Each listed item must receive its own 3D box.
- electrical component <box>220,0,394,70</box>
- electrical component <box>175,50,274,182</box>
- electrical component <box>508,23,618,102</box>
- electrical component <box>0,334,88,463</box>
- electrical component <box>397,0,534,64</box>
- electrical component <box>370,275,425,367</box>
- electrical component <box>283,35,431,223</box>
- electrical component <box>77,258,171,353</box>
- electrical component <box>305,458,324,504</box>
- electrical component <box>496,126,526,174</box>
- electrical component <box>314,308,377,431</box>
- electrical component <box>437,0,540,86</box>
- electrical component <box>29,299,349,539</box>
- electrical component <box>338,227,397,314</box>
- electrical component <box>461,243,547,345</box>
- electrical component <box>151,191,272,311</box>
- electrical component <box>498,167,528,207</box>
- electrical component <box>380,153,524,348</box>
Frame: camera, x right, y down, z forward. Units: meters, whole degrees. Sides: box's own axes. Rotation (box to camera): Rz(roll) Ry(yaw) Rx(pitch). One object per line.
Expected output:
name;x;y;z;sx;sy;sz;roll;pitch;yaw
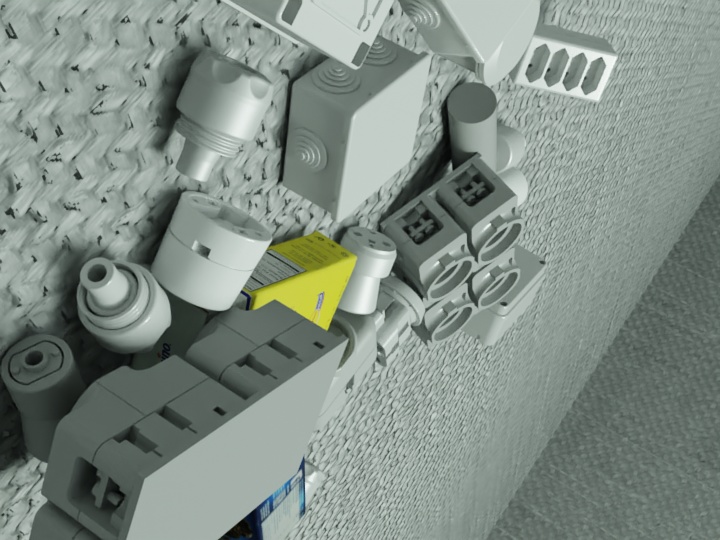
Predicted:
electrical component;-0.016;-0.167;0.532;0.108;0.056;0.109;-63;160;8
electrical component;-0.073;-0.076;0.544;0.062;0.043;0.043;-63;161;14
electrical component;0.174;-0.194;0.959;0.075;0.083;0.047;-100;-156;-55
electrical component;-0.156;0.063;0.544;0.044;0.044;0.065;-48;153;-31
electrical component;0.064;-0.190;0.662;0.099;0.048;0.099;-54;129;-15
electrical component;0.019;0.041;0.922;0.057;0.058;0.078;-49;158;-20
electrical component;-0.004;-0.093;0.682;0.100;0.048;0.099;-43;155;-39
electrical component;-0.124;0.015;0.549;0.043;0.043;0.062;-54;159;-17
electrical component;-0.065;0.197;0.962;0.062;0.043;0.043;-58;161;-3
electrical component;0.136;-0.116;1.013;0.078;0.040;0.040;-29;145;-56
electrical component;-0.030;0.071;0.847;0.095;0.054;0.059;-51;159;-25
electrical component;0.096;-0.182;0.799;0.080;0.051;0.080;-49;158;-28
electrical component;-0.092;0.095;0.581;0.186;0.060;0.105;-30;146;-57
electrical component;0.000;0.000;0.834;0.045;0.045;0.055;-23;138;-60
electrical component;0.145;0.019;1.174;0.113;0.078;0.057;-40;156;-44
electrical component;-0.084;-0.010;0.598;0.047;0.055;0.055;-61;161;14
electrical component;0.132;-0.076;1.062;0.065;0.044;0.044;-25;141;-52
electrical component;0.085;-0.008;0.963;0.105;0.060;0.186;-36;156;-11
